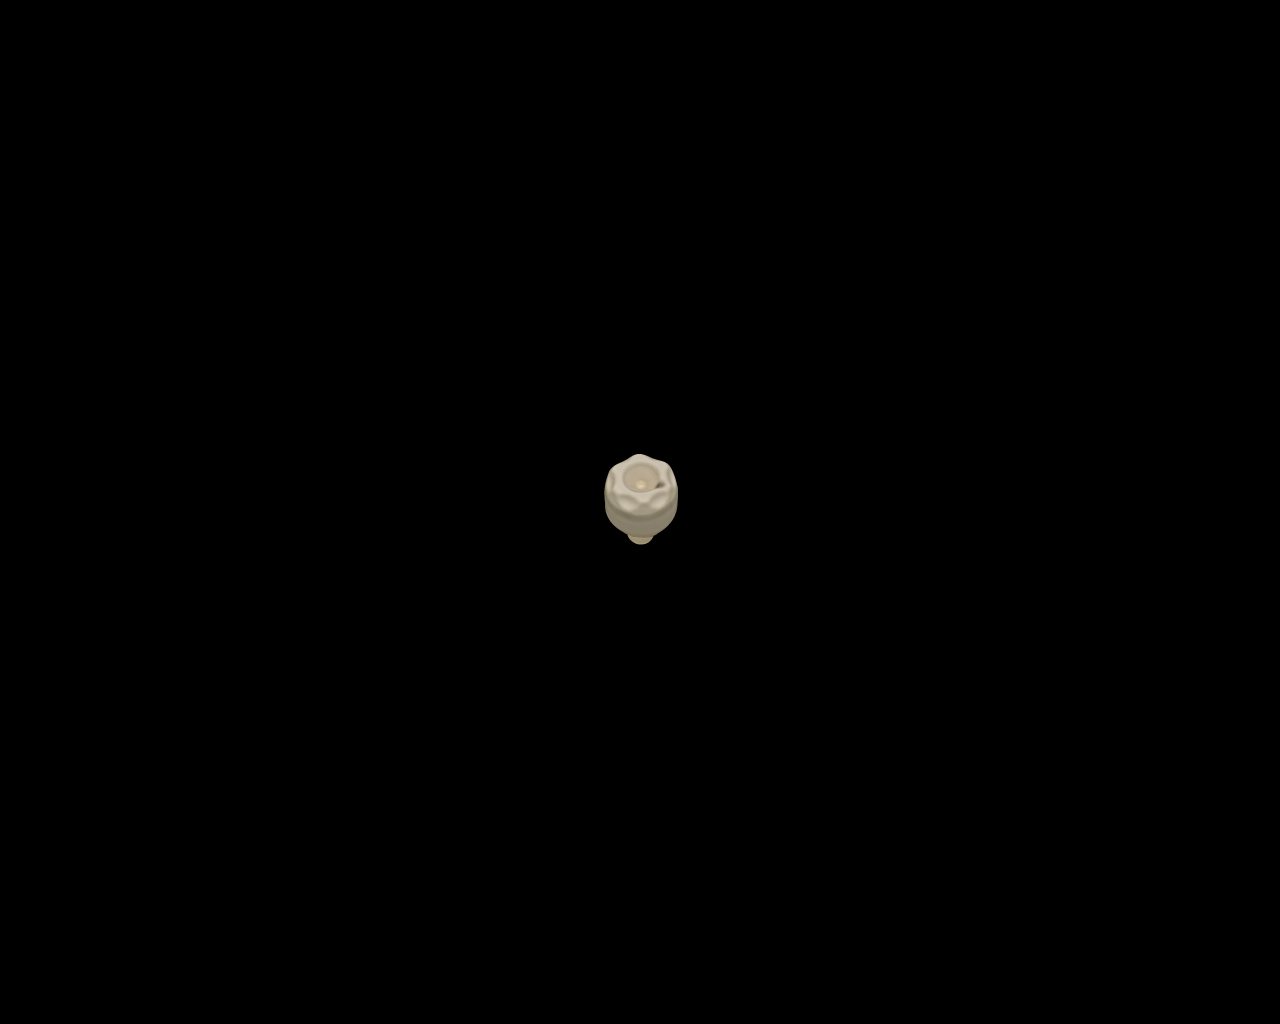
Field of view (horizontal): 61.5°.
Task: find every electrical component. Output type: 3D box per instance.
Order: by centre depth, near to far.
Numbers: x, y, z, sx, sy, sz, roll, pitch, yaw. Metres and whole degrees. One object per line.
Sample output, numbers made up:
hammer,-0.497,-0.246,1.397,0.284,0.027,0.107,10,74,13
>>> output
electrical component,0.001,-0.003,0.650,0.043,0.043,0.062,0,-37,0
